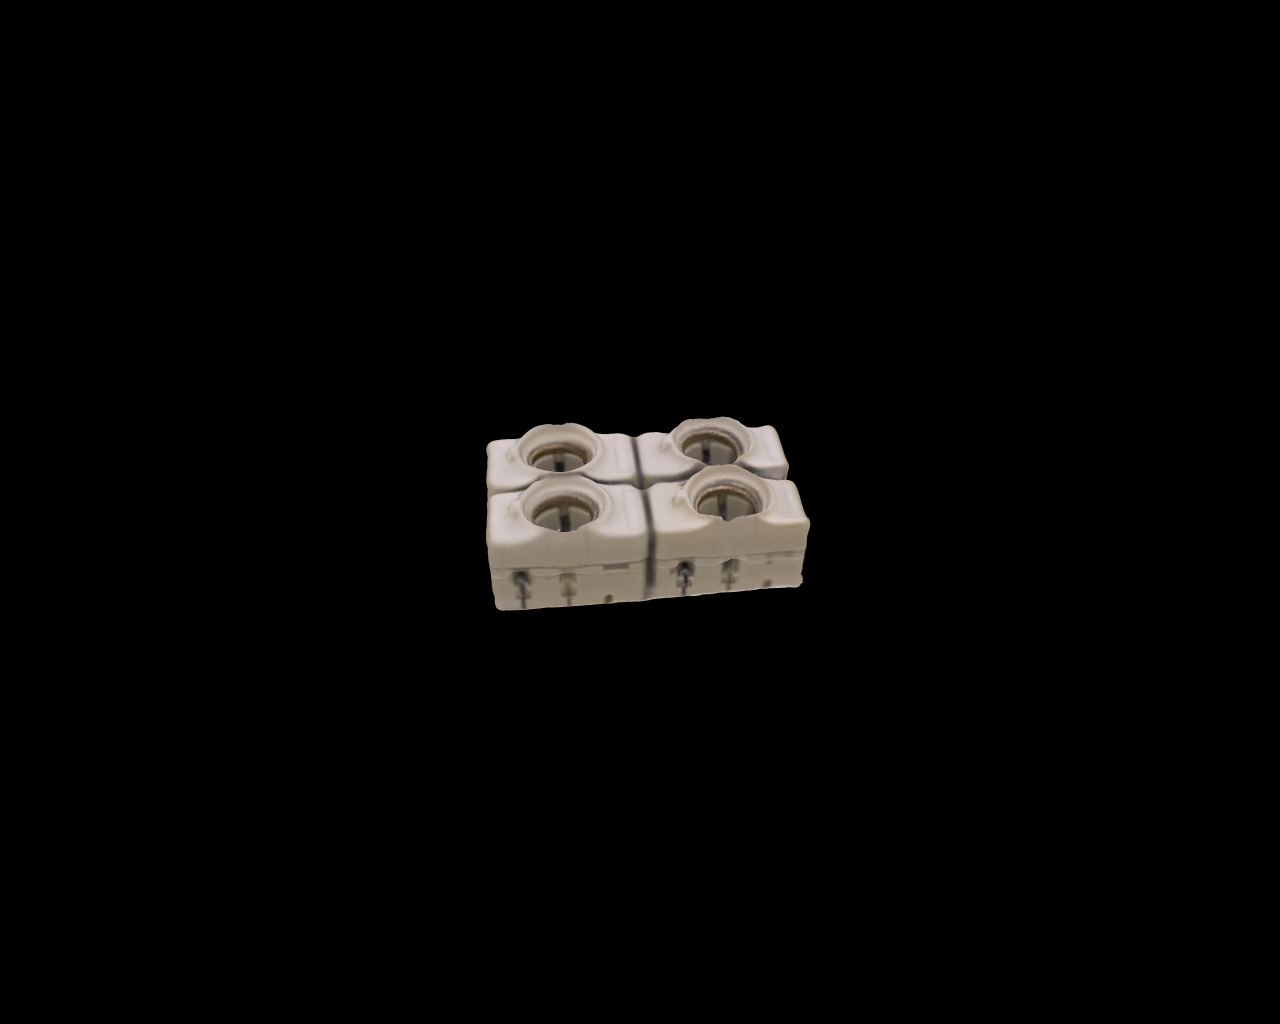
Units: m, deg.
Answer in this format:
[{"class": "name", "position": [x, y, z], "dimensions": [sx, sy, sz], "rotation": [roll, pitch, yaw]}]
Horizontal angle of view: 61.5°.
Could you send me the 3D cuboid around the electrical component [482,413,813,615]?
[{"class": "electrical component", "position": [0.001, -0.003, 0.650], "dimensions": [0.186, 0.060, 0.105], "rotation": [-4, 39, -4]}]
